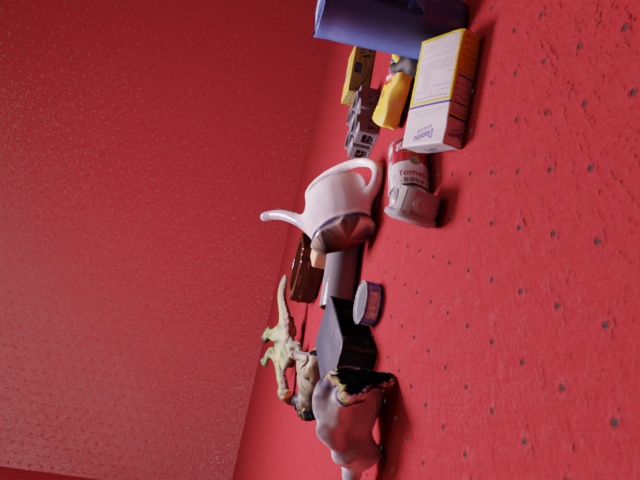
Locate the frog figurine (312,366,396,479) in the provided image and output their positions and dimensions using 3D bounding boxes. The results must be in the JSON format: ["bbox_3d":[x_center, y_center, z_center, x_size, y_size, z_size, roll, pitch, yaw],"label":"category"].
[{"bbox_3d":[0.047,0.287,0.810,0.138,0.123,0.157,-21,-60,-60],"label":"frog figurine"}]

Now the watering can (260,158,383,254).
[{"bbox_3d":[0.004,-0.061,1.203,0.344,0.102,0.230,-28,46,22],"label":"watering can"}]

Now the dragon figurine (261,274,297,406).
[{"bbox_3d":[-0.110,0.334,1.697,0.243,0.122,0.409,-167,79,-70],"label":"dragon figurine"}]
